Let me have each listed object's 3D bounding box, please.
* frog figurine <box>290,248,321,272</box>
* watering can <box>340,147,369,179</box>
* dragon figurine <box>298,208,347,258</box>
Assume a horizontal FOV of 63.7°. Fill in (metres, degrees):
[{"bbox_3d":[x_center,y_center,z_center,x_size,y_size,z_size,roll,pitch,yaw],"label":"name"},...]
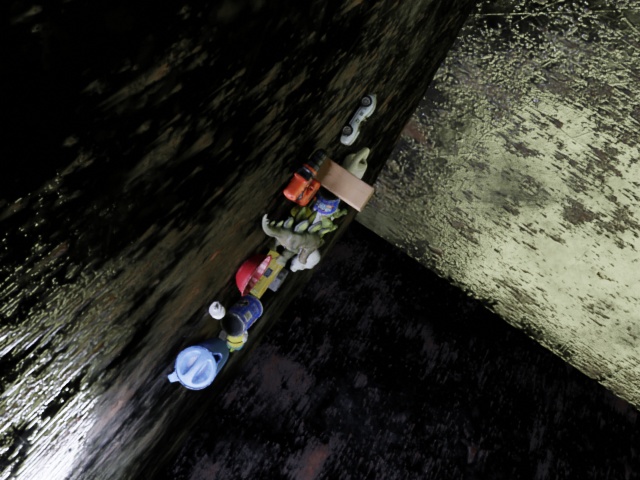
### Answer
[{"bbox_3d":[-0.079,0.089,2.555,0.162,0.123,0.134,-42,135,-29],"label":"frog figurine"},{"bbox_3d":[0.114,-0.271,2.137,0.220,0.104,0.354,-59,174,34],"label":"watering can"},{"bbox_3d":[0.007,-0.117,2.327,0.416,0.123,0.238,-56,157,-18],"label":"dragon figurine"}]
